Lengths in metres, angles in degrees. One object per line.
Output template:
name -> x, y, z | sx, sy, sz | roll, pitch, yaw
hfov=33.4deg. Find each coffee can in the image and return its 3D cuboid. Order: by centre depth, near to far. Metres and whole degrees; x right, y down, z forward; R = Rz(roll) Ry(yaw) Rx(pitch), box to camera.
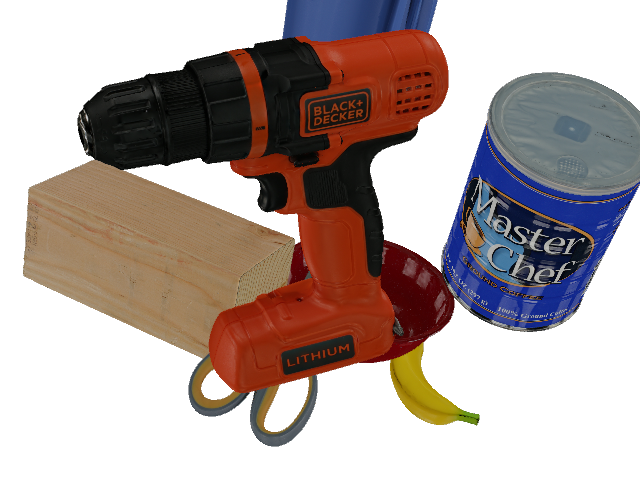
coffee can -> 0.143, -0.023, 0.694 | 0.102, 0.103, 0.140 | 0, -41, -10

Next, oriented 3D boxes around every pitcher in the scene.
pitcher -> 0.029, -0.200, 1.061 | 0.145, 0.243, 0.149 | 11, 19, -1

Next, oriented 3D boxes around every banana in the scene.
banana -> 0.116, 0.165, 1.247 | 0.069, 0.037, 0.198 | 9, 21, -20

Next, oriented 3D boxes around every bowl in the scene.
bowl -> 0.036, 0.060, 0.959 | 0.162, 0.055, 0.162 | 8, 33, -6

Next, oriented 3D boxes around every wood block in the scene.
wood block -> -0.137, 0.015, 0.893 | 0.206, 0.090, 0.090 | 22, 28, 20

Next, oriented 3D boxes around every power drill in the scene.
power drill -> -0.024, -0.011, 0.550 | 0.184, 0.188, 0.057 | -12, 37, -17

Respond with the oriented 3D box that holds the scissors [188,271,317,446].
scissors -> -0.033, 0.054, 0.746 | 0.096, 0.201, 0.016 | 0, -42, 10
